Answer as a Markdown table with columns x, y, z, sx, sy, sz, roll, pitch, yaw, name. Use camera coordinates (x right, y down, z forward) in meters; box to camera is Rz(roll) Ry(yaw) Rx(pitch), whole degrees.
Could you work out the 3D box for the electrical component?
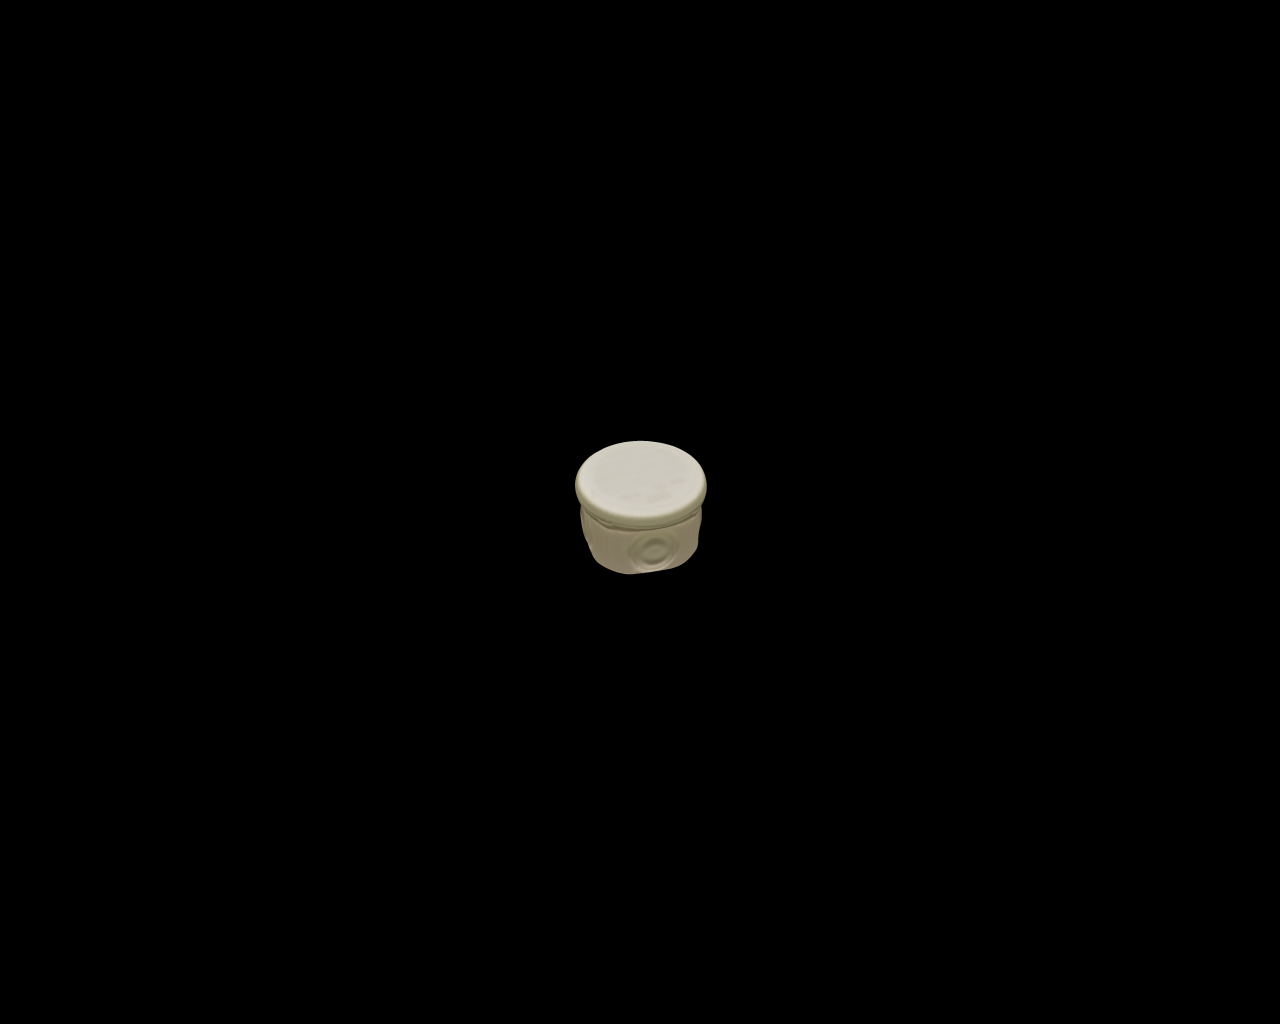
| x | y | z | sx | sy | sz | roll | pitch | yaw | name |
| --- | --- | --- | --- | --- | --- | --- | --- | --- | --- |
| 0.001 | -0.003 | 0.650 | 0.080 | 0.050 | 0.080 | 0 | 39 | 0 | electrical component |
